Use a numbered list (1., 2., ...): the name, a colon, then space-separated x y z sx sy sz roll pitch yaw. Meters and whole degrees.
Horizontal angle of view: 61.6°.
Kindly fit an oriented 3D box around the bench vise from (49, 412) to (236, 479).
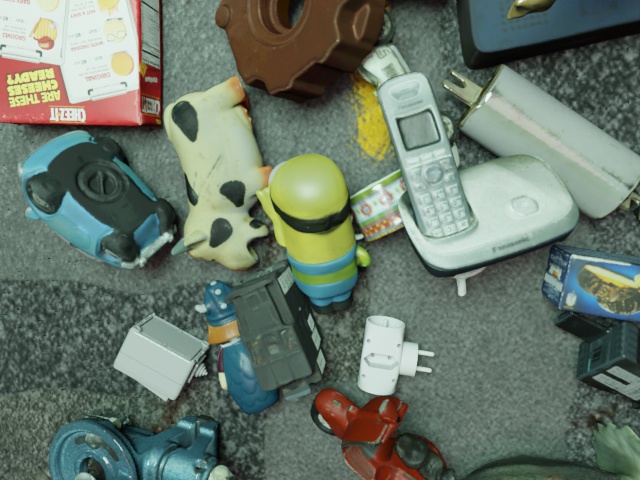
1. bench vise: -0.215 0.261 0.561 0.224 0.240 0.128 19 104 19

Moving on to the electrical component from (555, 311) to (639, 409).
1. electrical component: 0.304 0.120 0.555 0.119 0.048 0.074 29 143 -2

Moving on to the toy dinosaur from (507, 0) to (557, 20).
1. toy dinosaur: 0.262 -0.345 0.371 0.105 0.198 0.471 34 92 8

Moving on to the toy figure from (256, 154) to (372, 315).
1. toy figure: 0.002 -0.003 0.544 0.082 0.089 0.179 -29 124 -27

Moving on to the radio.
1. radio: 0.248 -0.257 0.514 0.230 0.073 0.131 -11 96 6

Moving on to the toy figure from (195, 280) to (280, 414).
1. toy figure: -0.095 0.119 0.610 0.058 0.064 0.154 -21 91 46

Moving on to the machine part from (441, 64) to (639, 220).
1. machine part: 0.227 -0.097 0.536 0.243 0.079 0.079 33 100 1

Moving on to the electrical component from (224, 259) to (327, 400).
1. electrical component: -0.041 0.096 0.572 0.058 0.115 0.134 -21 94 10

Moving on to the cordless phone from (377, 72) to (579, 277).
1. cordless phone: 0.134 -0.070 0.487 0.147 0.089 0.184 -18 94 0

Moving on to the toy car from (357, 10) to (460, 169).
1. toy car: 0.079 -0.152 0.544 0.056 0.073 0.201 -32 94 8

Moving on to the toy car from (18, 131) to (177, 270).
1. toy car: -0.242 -0.031 0.586 0.161 0.109 0.103 43 138 -8

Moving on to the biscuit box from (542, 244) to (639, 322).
1. biscuit box: 0.343 0.052 0.552 0.203 0.063 0.059 9 100 5

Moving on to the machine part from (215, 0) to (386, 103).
1. machine part: -0.024 -0.223 0.511 0.180 0.056 0.179 5 98 39

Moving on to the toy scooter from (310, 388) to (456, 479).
1. toy scooter: 0.077 0.218 0.569 0.184 0.135 0.075 40 56 2

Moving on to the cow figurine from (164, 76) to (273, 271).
1. cow figurine: -0.109 -0.059 0.573 0.127 0.085 0.194 -17 98 2

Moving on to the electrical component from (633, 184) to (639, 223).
1. electrical component: 0.368 -0.029 0.558 0.063 0.021 0.094 -33 93 9

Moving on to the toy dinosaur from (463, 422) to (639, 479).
1. toy dinosaur: 0.236 0.295 0.575 0.405 0.131 0.192 -8 85 11
